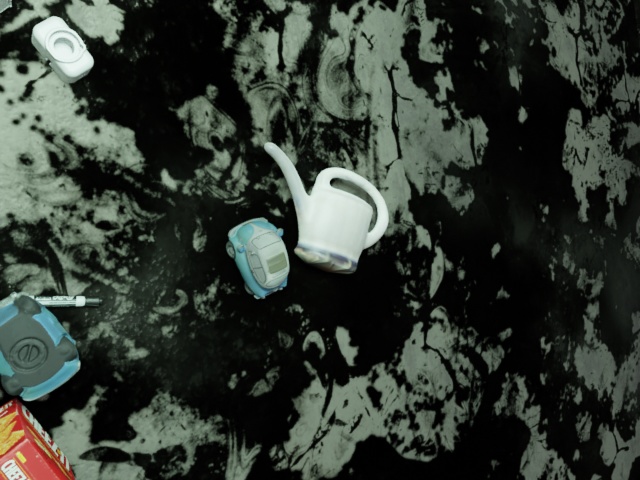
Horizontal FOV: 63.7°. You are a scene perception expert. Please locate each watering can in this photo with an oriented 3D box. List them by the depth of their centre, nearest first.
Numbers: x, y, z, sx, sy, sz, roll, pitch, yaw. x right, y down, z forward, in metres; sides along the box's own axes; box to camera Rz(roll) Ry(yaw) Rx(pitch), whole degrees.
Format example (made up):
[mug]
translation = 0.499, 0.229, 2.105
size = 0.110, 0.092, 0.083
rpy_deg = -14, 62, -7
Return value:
[watering can]
translation = 0.003, -0.055, 1.095
size = 0.345, 0.226, 0.104
rpy_deg = 21, -10, -30
